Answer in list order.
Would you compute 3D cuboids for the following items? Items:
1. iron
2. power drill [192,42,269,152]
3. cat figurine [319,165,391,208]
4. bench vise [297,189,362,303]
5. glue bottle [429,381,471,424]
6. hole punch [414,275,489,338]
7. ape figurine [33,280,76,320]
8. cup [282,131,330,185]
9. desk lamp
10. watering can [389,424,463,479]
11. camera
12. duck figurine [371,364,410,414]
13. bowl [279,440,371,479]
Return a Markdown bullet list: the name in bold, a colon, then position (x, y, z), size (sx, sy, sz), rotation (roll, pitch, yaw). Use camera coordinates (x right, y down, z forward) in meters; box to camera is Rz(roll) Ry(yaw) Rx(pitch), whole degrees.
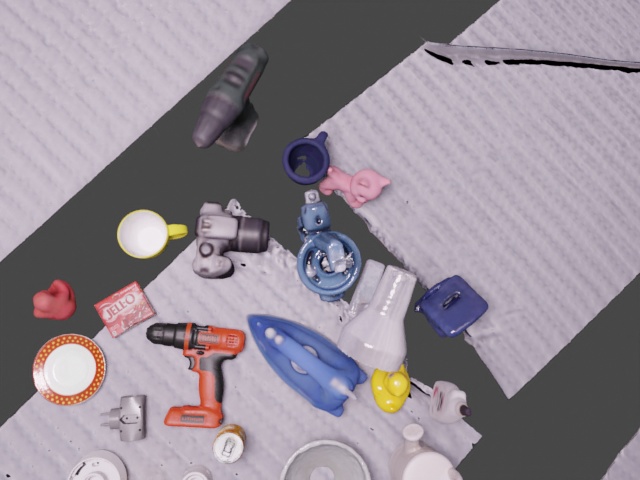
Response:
- **iron**: position (-0.035, 0.215, 1.049), size (0.258, 0.141, 0.119), rotation (36, 79, 1)
- **power drill**: position (-0.166, -0.245, 1.076), size (0.075, 0.208, 0.230), rotation (24, 79, -1)
- **cat figurine**: position (0.068, -0.113, 1.126), size (0.128, 0.117, 0.067), rotation (22, 79, -2)
- **bench vise**: position (-0.001, 0.010, 1.046), size (0.121, 0.219, 0.207), rotation (-31, 85, -10)
- **glue bottle**: position (0.243, 0.303, 1.048), size (0.037, 0.173, 0.078), rotation (10, 80, -4)
- **hole punch**: position (0.255, 0.129, 1.119), size (0.109, 0.091, 0.101), rotation (-37, 86, -10)
- **ape figurine**: position (-0.489, 0.113, 1.042), size (0.078, 0.092, 0.076), rotation (-38, 86, -10)
- **cup**: position (-0.024, -0.157, 1.134), size (0.091, 0.095, 0.118), rotation (32, 79, 0)
- **desk lamp**: position (0.109, 0.129, 1.041), size (0.118, 0.213, 0.203), rotation (21, 79, -2)
- **watering can**: position (0.185, 0.417, 1.013), size (0.101, 0.194, 0.173), rotation (-40, 86, -10)
- **camera**: position (-0.167, 0.002, 1.090), size (0.137, 0.100, 0.143), rotation (5, 80, -5)
- **duck figurine**: position (0.140, 0.277, 1.086), size (0.077, 0.086, 0.104), rotation (7, 80, -5)
- **bowl**: position (0.006, 0.446, 1.049), size (0.167, 0.074, 0.167), rotation (1, 81, -6)
